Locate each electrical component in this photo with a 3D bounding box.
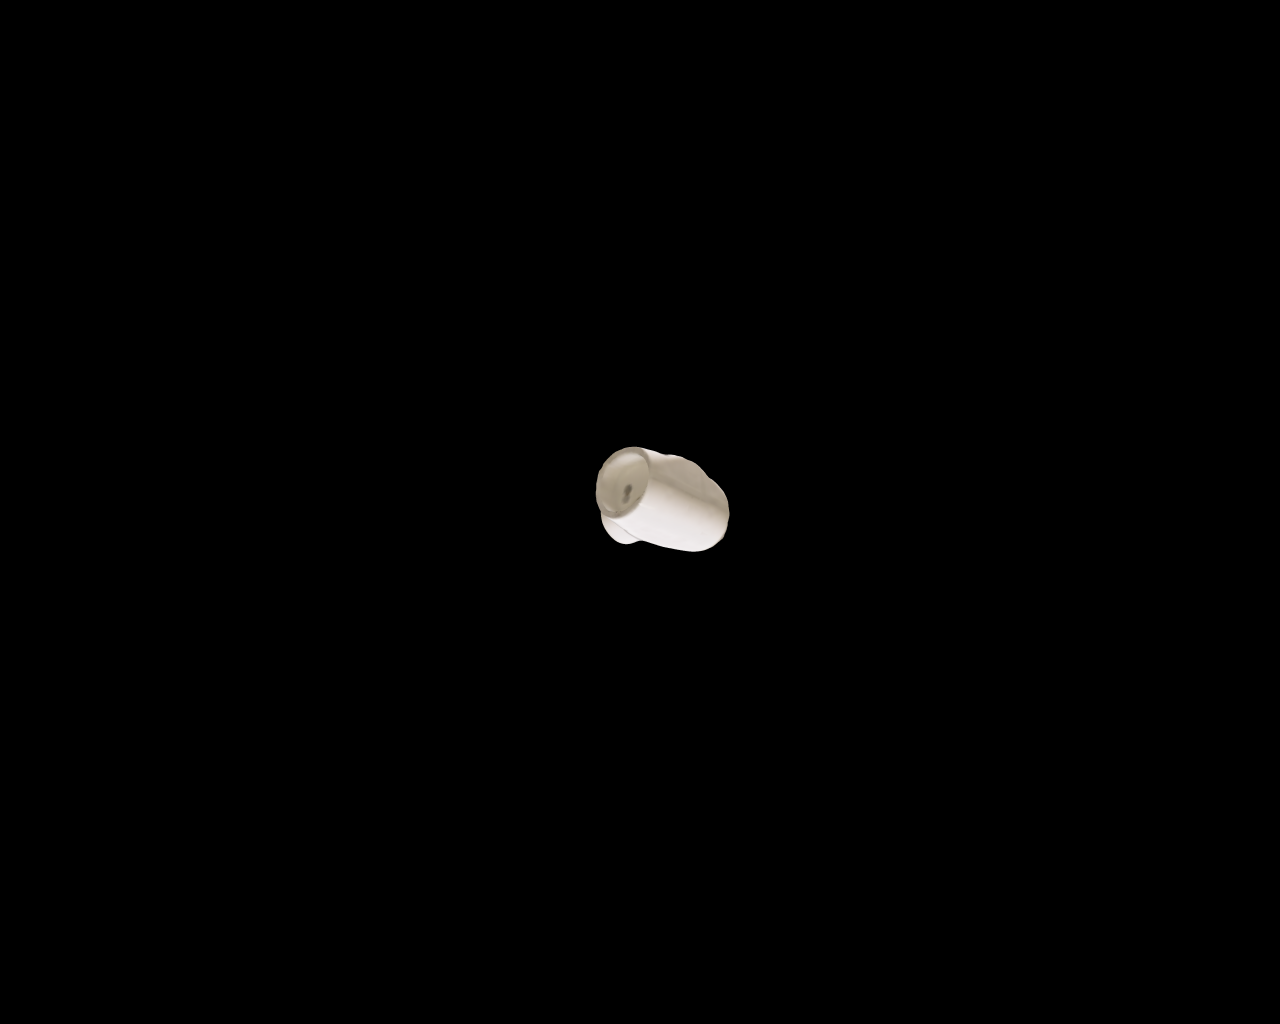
[{"bbox_3d":[0.001,-0.003,0.650,0.079,0.044,0.077,-17,-27,37],"label":"electrical component"}]
